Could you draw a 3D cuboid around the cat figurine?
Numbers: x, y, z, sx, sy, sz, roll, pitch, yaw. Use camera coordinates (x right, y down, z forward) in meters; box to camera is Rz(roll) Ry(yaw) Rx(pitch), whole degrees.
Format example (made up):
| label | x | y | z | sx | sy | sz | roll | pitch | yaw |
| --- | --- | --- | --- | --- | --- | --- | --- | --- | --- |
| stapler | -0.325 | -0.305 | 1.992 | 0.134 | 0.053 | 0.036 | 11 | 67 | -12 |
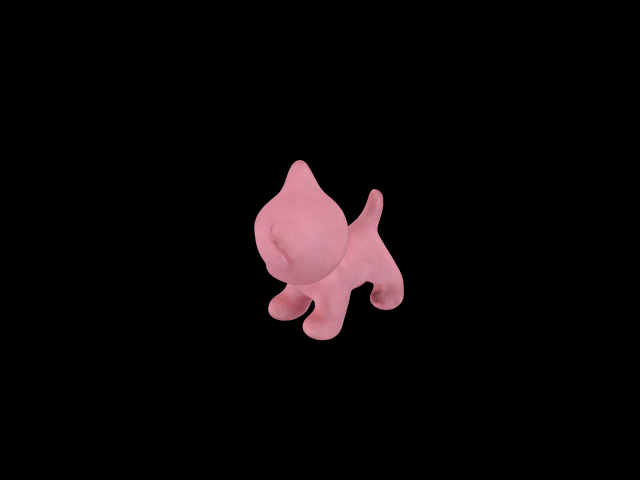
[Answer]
| label | x | y | z | sx | sy | sz | roll | pitch | yaw |
| --- | --- | --- | --- | --- | --- | --- | --- | --- | --- |
| cat figurine | 0.004 | 0.001 | 0.400 | 0.128 | 0.118 | 0.067 | -21 | 31 | -40 |
